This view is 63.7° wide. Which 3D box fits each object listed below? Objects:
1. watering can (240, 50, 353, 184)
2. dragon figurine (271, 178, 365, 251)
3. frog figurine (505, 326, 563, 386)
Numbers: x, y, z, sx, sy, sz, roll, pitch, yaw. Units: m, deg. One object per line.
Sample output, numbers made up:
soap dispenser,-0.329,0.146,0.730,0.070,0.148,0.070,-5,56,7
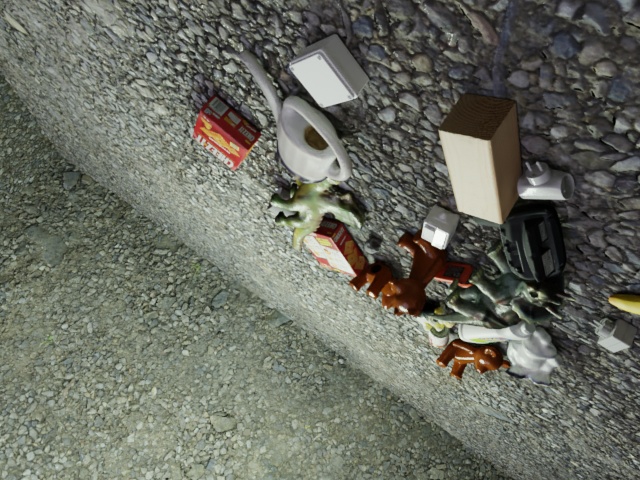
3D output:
watering can,-0.057,-0.253,1.147,0.349,0.105,0.221,48,162,9
dragon figurine,0.004,-0.071,1.413,0.244,0.124,0.400,19,147,22
frog figurine,0.567,0.288,1.359,0.139,0.123,0.157,25,122,48
